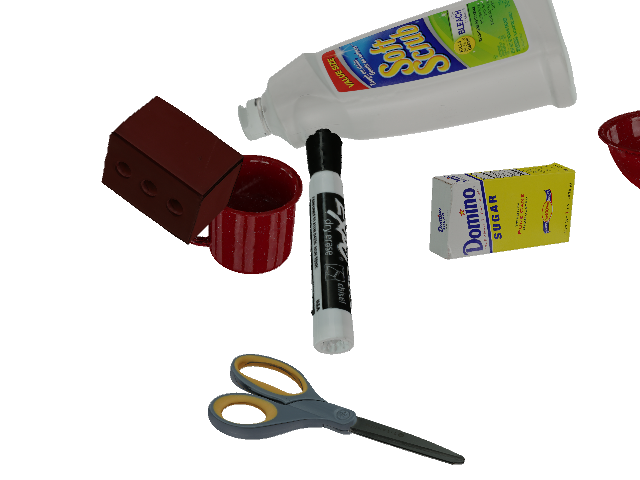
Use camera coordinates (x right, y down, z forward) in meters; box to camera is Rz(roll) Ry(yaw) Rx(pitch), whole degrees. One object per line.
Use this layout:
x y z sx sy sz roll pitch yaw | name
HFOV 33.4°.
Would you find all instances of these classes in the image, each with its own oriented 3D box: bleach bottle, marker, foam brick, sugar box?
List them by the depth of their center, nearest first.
0.004 -0.003 0.520 0.020 0.121 0.020 -2 -30 -1 | marker
-0.100 -0.048 0.718 0.078 0.053 0.051 35 51 9 | foam brick
0.059 -0.119 0.815 0.251 0.102 0.068 -15 -36 12 | bleach bottle
0.215 -0.035 1.256 0.176 0.093 0.048 -9 20 -26 | sugar box

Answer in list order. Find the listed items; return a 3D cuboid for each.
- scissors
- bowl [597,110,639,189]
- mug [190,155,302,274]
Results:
-0.001 0.143 0.806 0.202 0.016 0.096 26 40 31 | scissors
0.336 -0.076 0.973 0.162 0.055 0.162 -5 22 2 | bowl
-0.077 -0.020 1.016 0.117 0.081 0.093 -9 42 -16 | mug
